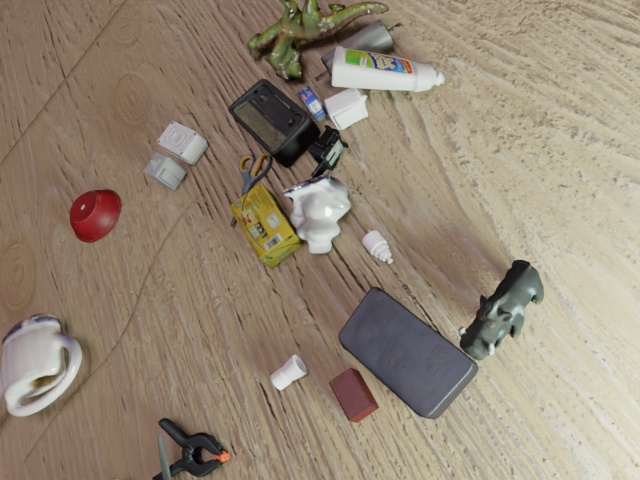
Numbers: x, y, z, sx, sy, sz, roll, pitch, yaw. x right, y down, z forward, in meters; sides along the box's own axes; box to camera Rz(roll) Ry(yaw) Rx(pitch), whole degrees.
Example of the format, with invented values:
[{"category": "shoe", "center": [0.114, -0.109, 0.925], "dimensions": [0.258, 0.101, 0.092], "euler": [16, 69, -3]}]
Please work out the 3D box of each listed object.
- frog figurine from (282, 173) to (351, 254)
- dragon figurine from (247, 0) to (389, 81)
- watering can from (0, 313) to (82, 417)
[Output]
[{"category": "frog figurine", "center": [0.003, -0.056, 1.109], "dimensions": [0.137, 0.123, 0.159], "euler": [-19, 96, 6]}, {"category": "dragon figurine", "center": [-0.037, -0.523, 1.344], "dimensions": [0.413, 0.121, 0.243], "euler": [19, 88, 34]}, {"category": "watering can", "center": [-0.715, 0.317, 1.224], "dimensions": [0.346, 0.102, 0.229], "euler": [-30, 57, 7]}]
